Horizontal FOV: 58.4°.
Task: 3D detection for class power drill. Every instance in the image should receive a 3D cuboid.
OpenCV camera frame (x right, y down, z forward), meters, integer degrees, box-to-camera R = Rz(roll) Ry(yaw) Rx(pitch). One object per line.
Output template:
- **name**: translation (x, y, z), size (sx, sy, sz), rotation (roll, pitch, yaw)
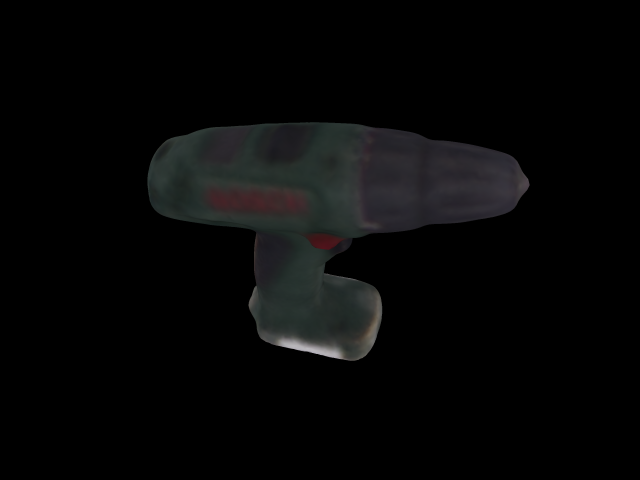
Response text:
- **power drill**: translation (0.004, 0.001, 0.400), size (0.229, 0.208, 0.075), rotation (10, 54, 8)
